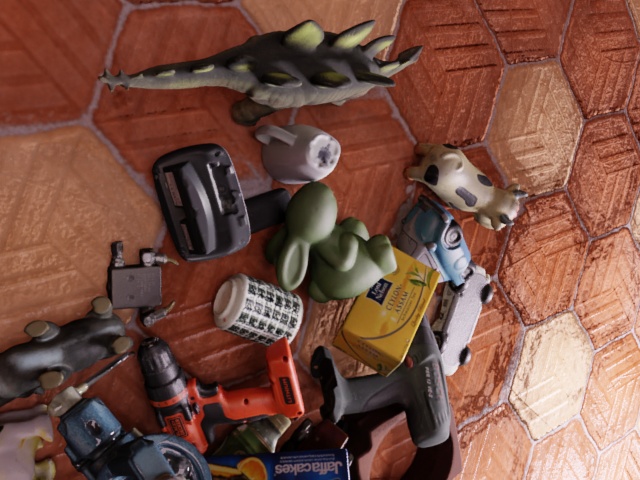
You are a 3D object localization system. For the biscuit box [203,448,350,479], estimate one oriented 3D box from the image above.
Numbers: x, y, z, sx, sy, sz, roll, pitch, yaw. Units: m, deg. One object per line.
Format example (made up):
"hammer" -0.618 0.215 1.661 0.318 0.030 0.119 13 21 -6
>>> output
"biscuit box" -0.064 0.295 0.663 0.203 0.059 0.063 -2 66 -5

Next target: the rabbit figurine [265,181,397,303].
"rabbit figurine" -0.002 -0.002 0.750 0.159 0.121 0.170 -33 124 -2

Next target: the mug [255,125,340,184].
"mug" -0.028 -0.123 0.721 0.109 0.107 0.081 36 76 -31

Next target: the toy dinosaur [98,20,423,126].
"toy dinosaur" -0.037 -0.208 0.655 0.471 0.199 0.105 -20 102 -29

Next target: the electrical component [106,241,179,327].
"electrical component" -0.221 0.054 0.664 0.078 0.045 0.102 5 93 -32

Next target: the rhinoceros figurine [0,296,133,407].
"rhinoceros figurine" -0.305 0.129 0.592 0.190 0.112 0.073 -26 89 -39

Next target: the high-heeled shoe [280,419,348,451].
"high-heeled shoe" -0.033 0.390 0.797 0.249 0.086 0.145 -33 119 -23

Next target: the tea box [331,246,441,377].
"tea box" 0.100 0.101 0.793 0.098 0.068 0.169 29 55 4

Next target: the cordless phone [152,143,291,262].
"cordless phone" -0.113 -0.061 0.707 0.184 0.089 0.146 -25 106 -38

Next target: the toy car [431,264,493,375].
"toy car" 0.240 0.136 0.939 0.073 0.056 0.201 25 81 -24

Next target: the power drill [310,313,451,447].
"power drill" 0.093 0.199 0.819 0.207 0.086 0.232 5 51 -22

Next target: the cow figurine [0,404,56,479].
"cow figurine" -0.348 0.274 0.600 0.098 0.068 0.167 -1 96 -31

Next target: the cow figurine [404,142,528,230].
"cow figurine" 0.246 -0.084 0.876 0.194 0.127 0.085 35 81 -26

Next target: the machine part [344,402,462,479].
"machine part" 0.127 0.351 0.878 0.201 0.087 0.200 -19 104 -26

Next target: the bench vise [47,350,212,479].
"bench vise" -0.187 0.226 0.541 0.129 0.240 0.223 -26 83 -33

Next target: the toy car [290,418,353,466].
"toy car" -0.038 0.331 0.710 0.089 0.053 0.202 35 69 14

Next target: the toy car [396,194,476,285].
"toy car" 0.177 0.014 0.871 0.103 0.109 0.161 -30 124 0
